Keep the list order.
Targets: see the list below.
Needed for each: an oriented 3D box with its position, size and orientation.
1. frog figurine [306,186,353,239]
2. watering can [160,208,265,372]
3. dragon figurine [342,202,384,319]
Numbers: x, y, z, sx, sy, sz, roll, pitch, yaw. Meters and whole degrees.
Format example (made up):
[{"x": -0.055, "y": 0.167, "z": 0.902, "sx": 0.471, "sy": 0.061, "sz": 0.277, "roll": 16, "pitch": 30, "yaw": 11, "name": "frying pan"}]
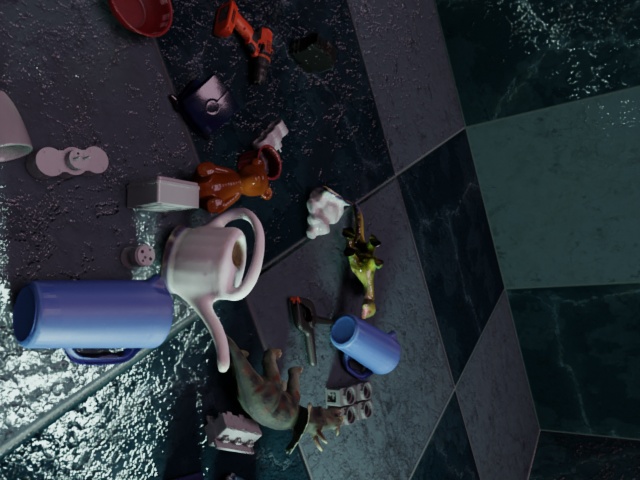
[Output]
[{"x": 0.005, "y": -0.079, "z": 1.570, "sx": 0.159, "sy": 0.124, "sz": 0.136, "roll": -57, "pitch": 149, "yaw": 4, "name": "frog figurine"}, {"x": -0.235, "y": 0.086, "z": 1.072, "sx": 0.102, "sy": 0.224, "sz": 0.354, "roll": 57, "pitch": 40, "yaw": -57, "name": "watering can"}, {"x": 0.139, "y": 0.082, "z": 1.699, "sx": 0.420, "sy": 0.122, "sz": 0.237, "roll": -90, "pitch": 176, "yaw": -50, "name": "dragon figurine"}]
